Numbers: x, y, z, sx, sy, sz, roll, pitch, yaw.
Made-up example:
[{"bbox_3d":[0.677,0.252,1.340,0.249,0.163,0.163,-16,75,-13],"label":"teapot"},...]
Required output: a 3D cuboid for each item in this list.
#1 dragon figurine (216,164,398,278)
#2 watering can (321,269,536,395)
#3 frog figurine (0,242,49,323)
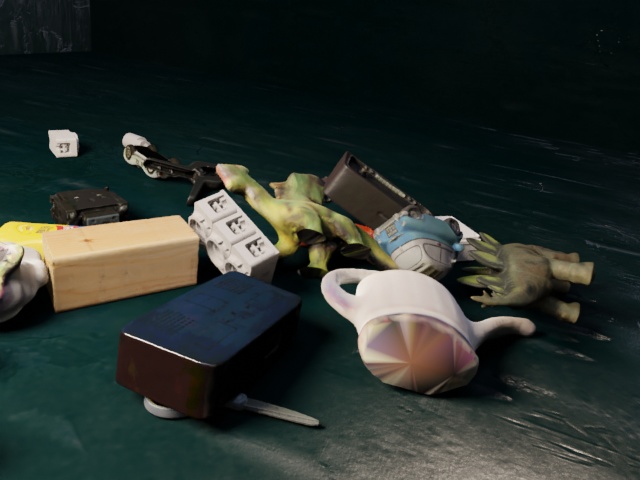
[{"bbox_3d":[0.003,-0.047,0.943,0.409,0.249,0.120,16,-49,-23],"label":"dragon figurine"},{"bbox_3d":[0.168,0.120,0.723,0.347,0.102,0.228,16,21,-2],"label":"watering can"},{"bbox_3d":[-0.444,0.058,0.701,0.138,0.123,0.157,-21,-7,-17],"label":"frog figurine"}]
